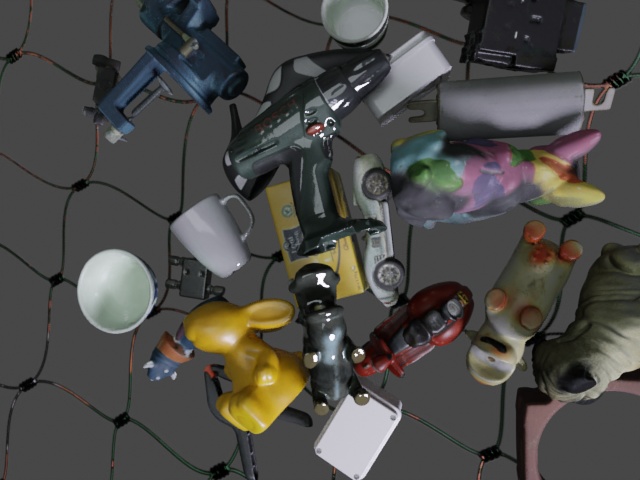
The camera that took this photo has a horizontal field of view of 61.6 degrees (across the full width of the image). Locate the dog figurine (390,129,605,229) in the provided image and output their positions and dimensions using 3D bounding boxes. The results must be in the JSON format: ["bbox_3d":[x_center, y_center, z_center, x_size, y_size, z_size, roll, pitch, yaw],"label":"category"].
[{"bbox_3d":[0.211,-0.078,0.633,0.219,0.191,0.108,-6,83,28],"label":"dog figurine"}]

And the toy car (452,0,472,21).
[{"bbox_3d":[0.150,-0.350,0.702,0.202,0.053,0.089,20,105,8],"label":"toy car"}]

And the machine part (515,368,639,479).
[{"bbox_3d":[0.343,0.255,0.646,0.202,0.087,0.201,-1,90,14],"label":"machine part"}]

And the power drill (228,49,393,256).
[{"bbox_3d":[0.010,-0.095,0.650,0.232,0.086,0.207,-22,87,15],"label":"power drill"}]

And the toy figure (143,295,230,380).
[{"bbox_3d":[-0.190,0.144,0.777,0.154,0.058,0.064,-39,107,7],"label":"toy figure"}]

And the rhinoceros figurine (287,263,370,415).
[{"bbox_3d":[0.010,0.120,0.657,0.073,0.112,0.190,-12,113,-3],"label":"rhinoceros figurine"}]

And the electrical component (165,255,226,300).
[{"bbox_3d":[-0.183,0.054,0.794,0.094,0.021,0.063,8,92,13],"label":"electrical component"}]

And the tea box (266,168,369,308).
[{"bbox_3d":[-0.002,-0.002,0.730,0.098,0.068,0.169,-17,88,12],"label":"tea box"}]

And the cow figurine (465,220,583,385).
[{"bbox_3d":[0.238,0.086,0.659,0.086,0.127,0.195,27,80,24],"label":"cow figurine"}]

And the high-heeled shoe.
[{"bbox_3d":[-0.029,-0.154,0.725,0.249,0.086,0.145,-18,80,22],"label":"high-heeled shoe"}]

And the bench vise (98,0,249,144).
[{"bbox_3d":[-0.226,-0.241,0.751,0.240,0.129,0.223,-45,86,0],"label":"bench vise"}]

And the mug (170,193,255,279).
[{"bbox_3d":[-0.138,-0.007,0.760,0.109,0.081,0.107,-34,94,4],"label":"mug"}]

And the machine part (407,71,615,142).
[{"bbox_3d":[0.233,-0.165,0.673,0.243,0.079,0.079,-1,90,11],"label":"machine part"}]

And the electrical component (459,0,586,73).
[{"bbox_3d":[0.250,-0.267,0.657,0.134,0.058,0.114,4,107,-5],"label":"electrical component"}]

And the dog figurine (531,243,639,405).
[{"bbox_3d":[0.311,0.086,0.610,0.191,0.172,0.121,-13,124,-4],"label":"dog figurine"}]

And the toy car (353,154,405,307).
[{"bbox_3d":[0.077,-0.013,0.709,0.056,0.073,0.201,-7,89,9],"label":"toy car"}]

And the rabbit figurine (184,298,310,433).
[{"bbox_3d":[-0.096,0.143,0.706,0.173,0.122,0.162,44,74,2],"label":"rabbit figurine"}]

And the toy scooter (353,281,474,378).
[{"bbox_3d":[0.114,0.118,0.671,0.184,0.135,0.075,-37,81,9],"label":"toy scooter"}]

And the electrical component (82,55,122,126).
[{"bbox_3d":[-0.327,-0.224,0.804,0.045,0.078,0.102,12,99,-12],"label":"electrical component"}]
